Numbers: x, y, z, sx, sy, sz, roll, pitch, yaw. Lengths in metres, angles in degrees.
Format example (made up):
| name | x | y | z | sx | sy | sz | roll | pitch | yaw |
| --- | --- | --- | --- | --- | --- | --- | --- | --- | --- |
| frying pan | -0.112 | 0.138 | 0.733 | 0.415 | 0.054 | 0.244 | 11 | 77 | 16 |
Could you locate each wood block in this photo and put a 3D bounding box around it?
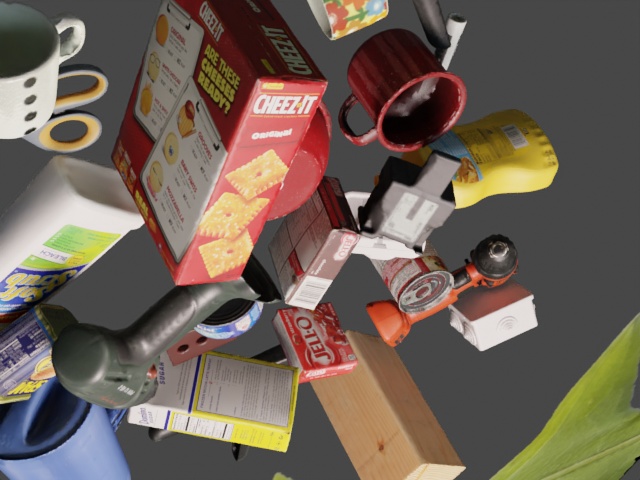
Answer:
| name | x | y | z | sx | sy | sz | roll | pitch | yaw |
| --- | --- | --- | --- | --- | --- | --- | --- | --- | --- |
| wood block | 0.077 | 0.223 | 1.328 | 0.090 | 0.206 | 0.091 | 16 | 124 | -45 |

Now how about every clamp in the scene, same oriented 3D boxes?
| name | x | y | z | sx | sy | sz | roll | pitch | yaw |
| --- | --- | --- | --- | --- | --- | --- | --- | --- | --- |
| clamp | -0.102 | 0.196 | 1.316 | 0.164 | 0.036 | 0.210 | 17 | 122 | -43 |
| clamp | 0.100 | -0.247 | 0.931 | 0.120 | 0.039 | 0.171 | -51 | 139 | 12 |

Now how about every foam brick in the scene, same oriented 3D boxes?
| name | x | y | z | sx | sy | sz | roll | pitch | yaw |
| --- | --- | --- | --- | --- | --- | --- | --- | --- | --- |
| foam brick | -0.136 | 0.090 | 1.153 | 0.078 | 0.051 | 0.053 | -24 | 144 | -10 |

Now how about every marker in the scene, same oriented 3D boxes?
| name | x | y | z | sx | sy | sz | roll | pitch | yaw |
| --- | --- | --- | --- | --- | --- | --- | --- | --- | --- |
| marker | 0.116 | -0.168 | 1.050 | 0.020 | 0.020 | 0.121 | -9 | 139 | -27 |

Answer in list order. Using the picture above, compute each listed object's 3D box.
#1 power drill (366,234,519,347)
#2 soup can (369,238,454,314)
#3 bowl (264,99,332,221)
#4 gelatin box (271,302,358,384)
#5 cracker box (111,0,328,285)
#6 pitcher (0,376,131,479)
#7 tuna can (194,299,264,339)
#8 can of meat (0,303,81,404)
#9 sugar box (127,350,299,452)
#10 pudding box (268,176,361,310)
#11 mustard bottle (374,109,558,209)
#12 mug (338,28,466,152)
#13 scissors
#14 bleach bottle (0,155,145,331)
| name | x | y | z | sx | sy | sz | roll | pitch | yaw |
| --- | --- | --- | --- | --- | --- | --- | --- | --- | --- |
| power drill | 0.149 | 0.058 | 1.267 | 0.187 | 0.057 | 0.184 | -28 | 167 | 2 |
| soup can | 0.096 | 0.023 | 1.191 | 0.068 | 0.102 | 0.068 | -19 | 142 | -16 |
| bowl | -0.052 | -0.069 | 1.022 | 0.162 | 0.055 | 0.162 | -19 | 143 | -15 |
| gelatin box | -0.006 | 0.119 | 1.244 | 0.073 | 0.089 | 0.030 | -6 | 145 | -29 |
| cracker box | -0.089 | -0.095 | 0.872 | 0.071 | 0.164 | 0.214 | -4 | 136 | -35 |
| pitcher | -0.273 | 0.215 | 1.154 | 0.149 | 0.145 | 0.243 | -5 | 146 | 2 |
| tuna can | -0.102 | 0.060 | 1.113 | 0.086 | 0.086 | 0.034 | -25 | 146 | -8 |
| can of meat | -0.271 | 0.105 | 1.005 | 0.084 | 0.057 | 0.102 | -36 | 172 | 1 |
| sugar box | -0.115 | 0.170 | 1.169 | 0.176 | 0.093 | 0.048 | 11 | 134 | -4 |
| pudding box | -0.007 | 0.001 | 1.103 | 0.039 | 0.090 | 0.114 | 14 | 128 | -29 |
| mustard bottle | 0.144 | -0.079 | 1.110 | 0.191 | 0.096 | 0.058 | -14 | 146 | -21 |
| mug | 0.068 | -0.136 | 1.001 | 0.117 | 0.081 | 0.093 | -38 | 144 | 10 |
| scissors | -0.267 | -0.087 | 0.883 | 0.201 | 0.016 | 0.096 | -24 | 144 | -8 |
| bleach bottle | -0.276 | 0.031 | 0.979 | 0.251 | 0.068 | 0.102 | -43 | 149 | 22 |
